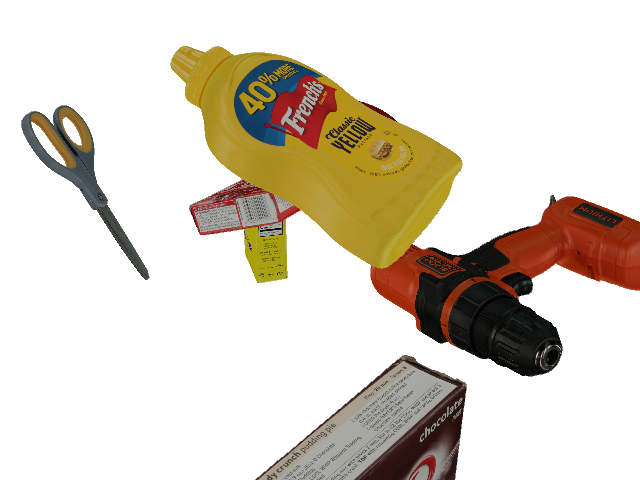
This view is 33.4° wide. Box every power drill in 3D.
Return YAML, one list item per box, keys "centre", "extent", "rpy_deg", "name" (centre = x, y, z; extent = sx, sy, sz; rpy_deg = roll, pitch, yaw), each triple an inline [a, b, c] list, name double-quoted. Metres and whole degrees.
- centre: [0.156, 0.028, 0.778]
  extent: [0.187, 0.057, 0.185]
  rpy_deg: [-16, 27, -28]
  name: "power drill"

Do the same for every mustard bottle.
- centre: [-0.013, -0.066, 0.665]
  extent: [0.192, 0.058, 0.096]
  rpy_deg: [33, 50, 12]
  name: "mustard bottle"

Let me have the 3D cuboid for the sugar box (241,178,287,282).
- centre: [-0.072, -0.046, 1.328]
  extent: [0.048, 0.176, 0.093]
  rpy_deg: [-9, 25, -12]
  name: "sugar box"

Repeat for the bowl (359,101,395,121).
- centre: [0.001, -0.089, 1.085]
  extent: [0.162, 0.055, 0.162]
  rpy_deg: [2, 33, -2]
  name: "bowl"

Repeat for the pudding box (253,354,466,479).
- centre: [0.016, 0.115, 0.458]
  extent: [0.039, 0.090, 0.113]
  rpy_deg: [24, 41, 29]
  name: "pudding box"

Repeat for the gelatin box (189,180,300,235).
- centre: [-0.052, -0.034, 0.880]
  extent: [0.089, 0.030, 0.073]
  rpy_deg: [-8, 15, 37]
  name: "gelatin box"

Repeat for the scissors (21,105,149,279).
- centre: [-0.228, -0.058, 1.094]
  extent: [0.016, 0.201, 0.096]
  rpy_deg: [-26, 26, 27]
  name: "scissors"
